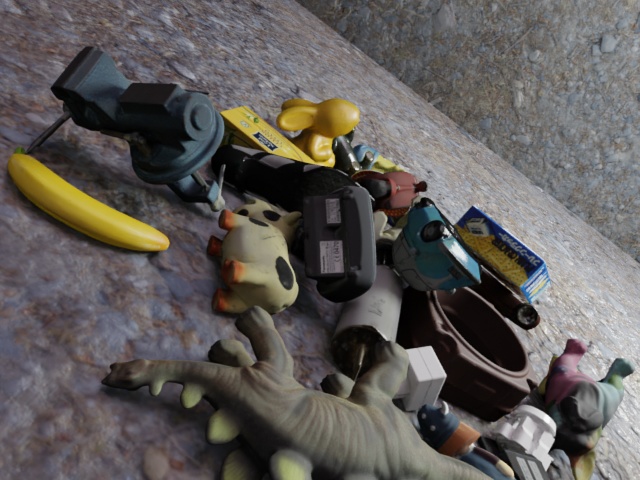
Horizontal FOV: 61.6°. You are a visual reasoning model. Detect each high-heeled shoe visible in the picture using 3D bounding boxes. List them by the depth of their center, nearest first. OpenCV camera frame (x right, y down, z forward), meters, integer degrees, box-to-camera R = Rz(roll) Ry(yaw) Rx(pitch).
[{"bbox_3d":[-0.046,-0.090,0.836,0.249,0.086,0.145,15,10,-17],"label":"high-heeled shoe"}]

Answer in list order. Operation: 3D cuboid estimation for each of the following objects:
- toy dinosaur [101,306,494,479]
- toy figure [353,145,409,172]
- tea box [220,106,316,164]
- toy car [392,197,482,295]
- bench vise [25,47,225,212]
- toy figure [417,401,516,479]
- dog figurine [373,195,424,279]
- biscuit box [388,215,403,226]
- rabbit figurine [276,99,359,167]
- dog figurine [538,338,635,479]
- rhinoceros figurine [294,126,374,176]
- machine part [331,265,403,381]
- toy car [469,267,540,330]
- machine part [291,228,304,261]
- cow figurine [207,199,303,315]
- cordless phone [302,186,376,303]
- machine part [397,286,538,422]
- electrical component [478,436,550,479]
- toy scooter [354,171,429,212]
[{"bbox_3d":[0.035,0.194,0.501,0.471,0.105,0.199,19,38,-17],"label":"toy dinosaur"},{"bbox_3d":[0.115,-0.150,1.176,0.180,0.089,0.082,28,22,-3],"label":"toy figure"},{"bbox_3d":[-0.099,-0.146,0.910,0.169,0.068,0.098,39,27,0],"label":"tea box"},{"bbox_3d":[0.153,0.017,0.771,0.109,0.103,0.162,43,16,-28],"label":"toy car"},{"bbox_3d":[-0.199,-0.113,0.652,0.240,0.224,0.129,58,38,-51],"label":"bench vise"},{"bbox_3d":[0.168,0.253,0.612,0.155,0.064,0.057,51,-7,34],"label":"toy figure"},{"bbox_3d":[0.132,0.019,0.937,0.190,0.172,0.121,90,-21,-79],"label":"dog figurine"},{"bbox_3d":[0.210,-0.030,1.120,0.203,0.062,0.059,38,28,0],"label":"biscuit box"},{"bbox_3d":[-0.006,-0.194,0.989,0.162,0.173,0.122,36,30,-15],"label":"rabbit figurine"},{"bbox_3d":[0.380,0.268,0.816,0.109,0.191,0.219,28,52,21],"label":"dog figurine"},{"bbox_3d":[0.025,-0.196,1.107,0.073,0.112,0.190,-38,90,-35],"label":"rhinoceros figurine"},{"bbox_3d":[0.066,0.100,0.708,0.079,0.079,0.243,37,26,-2],"label":"machine part"},{"bbox_3d":[0.289,0.080,0.923,0.202,0.053,0.089,40,10,7],"label":"toy car"},{"bbox_3d":[-0.002,-0.003,0.838,0.084,0.039,0.139,52,27,16],"label":"machine part"},{"bbox_3d":[-0.072,0.013,0.672,0.127,0.085,0.195,18,30,-26],"label":"cow figurine"},{"bbox_3d":[0.033,0.022,0.742,0.184,0.089,0.146,71,15,-68],"label":"cordless phone"},{"bbox_3d":[0.215,0.152,0.808,0.201,0.087,0.201,29,26,-16],"label":"machine part"},{"bbox_3d":[0.241,0.289,0.661,0.075,0.047,0.119,27,30,-23],"label":"electrical component"},{"bbox_3d":[0.112,-0.084,0.960,0.135,0.184,0.075,-8,90,-19],"label":"toy scooter"}]
